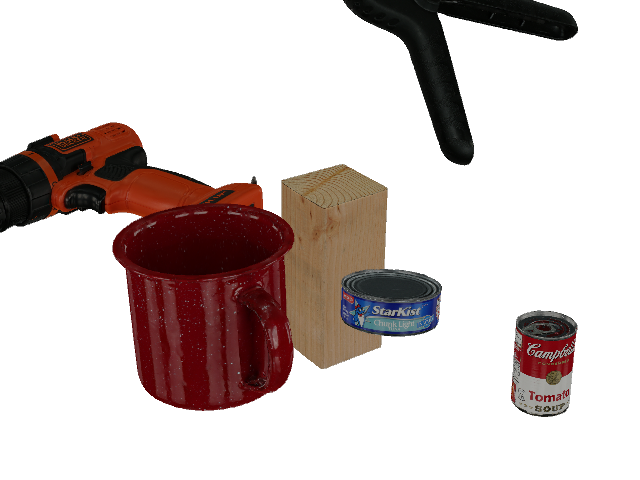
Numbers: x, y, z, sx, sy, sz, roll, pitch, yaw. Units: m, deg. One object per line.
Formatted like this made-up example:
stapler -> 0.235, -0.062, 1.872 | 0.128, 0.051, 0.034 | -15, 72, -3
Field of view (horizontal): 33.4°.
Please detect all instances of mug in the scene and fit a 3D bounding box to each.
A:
mug -> -0.051, 0.039, 0.553 | 0.093, 0.081, 0.117 | -20, 30, -34

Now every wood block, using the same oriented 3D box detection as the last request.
wood block -> 0.013, 0.030, 1.230 | 0.090, 0.206, 0.090 | -17, 32, -30

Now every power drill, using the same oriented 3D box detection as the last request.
power drill -> -0.151, -0.025, 0.774 | 0.188, 0.057, 0.184 | 22, 34, 26

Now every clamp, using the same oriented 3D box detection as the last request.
clamp -> 0.073, -0.163, 0.764 | 0.210, 0.164, 0.036 | 37, -27, -6

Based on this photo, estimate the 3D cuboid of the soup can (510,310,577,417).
soup can -> 0.253, 0.140, 1.213 | 0.068, 0.102, 0.068 | 0, 22, 0

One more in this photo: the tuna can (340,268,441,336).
tuna can -> 0.060, 0.052, 0.911 | 0.086, 0.034, 0.086 | 2, 15, -1
